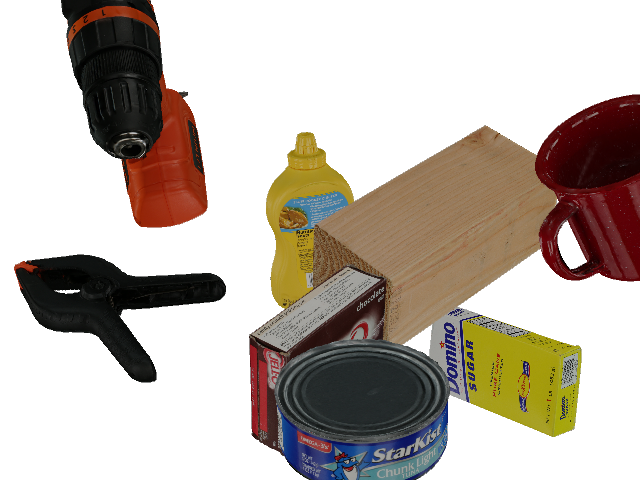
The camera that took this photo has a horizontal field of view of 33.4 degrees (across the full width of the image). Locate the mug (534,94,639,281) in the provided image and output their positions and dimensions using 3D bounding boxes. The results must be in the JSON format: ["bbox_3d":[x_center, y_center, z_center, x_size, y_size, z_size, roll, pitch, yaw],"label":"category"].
[{"bbox_3d":[0.181,-0.022,0.650,0.117,0.081,0.093,-42,32,-16],"label":"mug"}]

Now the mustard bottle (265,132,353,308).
[{"bbox_3d":[-0.011,-0.024,1.161,0.096,0.192,0.058,-9,24,-14],"label":"mustard bottle"}]

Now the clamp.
[{"bbox_3d":[-0.164,0.045,0.858,0.172,0.039,0.120,23,38,25],"label":"clamp"}]

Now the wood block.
[{"bbox_3d":[0.099,-0.004,0.905,0.205,0.090,0.091,-31,50,-31],"label":"wood block"}]

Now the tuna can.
[{"bbox_3d":[0.021,0.085,0.527,0.086,0.034,0.086,-2,26,1],"label":"tuna can"}]

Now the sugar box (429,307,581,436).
[{"bbox_3d":[0.195,0.138,1.154,0.048,0.093,0.177,-10,17,-43],"label":"sugar box"}]

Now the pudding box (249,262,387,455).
[{"bbox_3d":[-0.001,0.080,0.735,0.039,0.090,0.113,23,39,29],"label":"pudding box"}]

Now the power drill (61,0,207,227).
[{"bbox_3d":[-0.114,-0.088,0.671,0.057,0.184,0.187,-10,-32,-3],"label":"power drill"}]
